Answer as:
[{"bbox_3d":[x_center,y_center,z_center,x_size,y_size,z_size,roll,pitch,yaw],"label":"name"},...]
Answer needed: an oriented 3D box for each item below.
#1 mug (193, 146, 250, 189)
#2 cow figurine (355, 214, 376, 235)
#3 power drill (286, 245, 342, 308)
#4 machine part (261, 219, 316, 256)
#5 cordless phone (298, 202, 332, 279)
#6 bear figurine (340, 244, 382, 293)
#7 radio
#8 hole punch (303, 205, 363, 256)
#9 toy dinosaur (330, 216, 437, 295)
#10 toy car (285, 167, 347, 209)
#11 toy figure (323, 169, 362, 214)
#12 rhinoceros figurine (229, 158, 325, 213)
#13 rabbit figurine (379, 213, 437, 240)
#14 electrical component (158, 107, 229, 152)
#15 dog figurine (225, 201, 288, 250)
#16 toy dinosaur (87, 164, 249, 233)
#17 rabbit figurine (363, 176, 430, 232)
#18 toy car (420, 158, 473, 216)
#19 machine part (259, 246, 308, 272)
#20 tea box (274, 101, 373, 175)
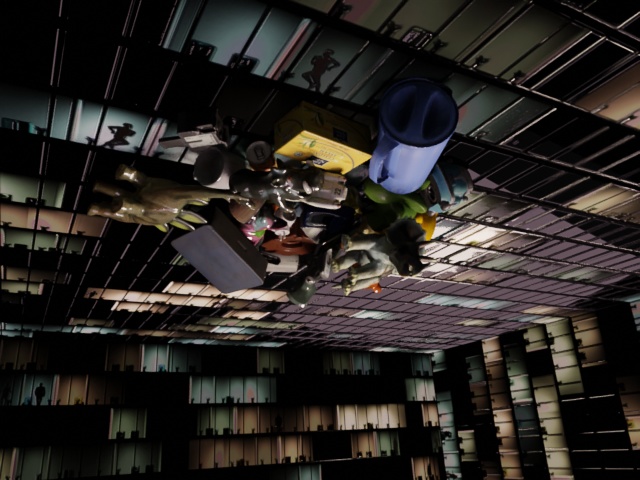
[{"bbox_3d":[-0.202,-0.138,1.115,0.110,0.081,0.107,-21,163,32],"label":"mug"},{"bbox_3d":[0.160,-0.005,1.431,0.195,0.127,0.085,32,137,-2],"label":"cow figurine"},{"bbox_3d":[-0.024,0.105,1.564,0.086,0.232,0.207,30,130,5],"label":"power drill"},{"bbox_3d":[-0.079,-0.003,1.515,0.179,0.056,0.179,-3,161,-1],"label":"machine part"},{"bbox_3d":[-0.002,-0.004,1.345,0.089,0.184,0.146,-4,160,14],"label":"cordless phone"},{"bbox_3d":[0.101,0.055,1.499,0.132,0.196,0.120,-16,158,32],"label":"bear figurine"},{"bbox_3d":[-0.241,0.031,1.298,0.131,0.073,0.229,-19,129,25],"label":"radio"},{"bbox_3d":[0.024,-0.035,1.214,0.116,0.092,0.142,-25,165,-16],"label":"hole punch"},{"bbox_3d":[0.135,0.045,1.251,0.192,0.131,0.405,-11,172,-10],"label":"toy dinosaur"},{"bbox_3d":[-0.023,-0.111,1.126,0.202,0.073,0.056,15,-176,44],"label":"toy car"},{"bbox_3d":[0.032,-0.104,1.235,0.089,0.082,0.180,-10,162,28],"label":"toy figure"},{"bbox_3d":[-0.082,-0.112,1.047,0.191,0.073,0.112,1,147,18],"label":"rhinoceros figurine"},{"bbox_3d":[0.196,-0.048,1.343,0.173,0.162,0.122,35,153,-32],"label":"rabbit figurine"},{"bbox_3d":[-0.235,-0.198,0.991,0.119,0.048,0.074,-7,158,12],"label":"electrical component"},{"bbox_3d":[-0.163,-0.034,1.359,0.219,0.108,0.191,-17,154,26],"label":"dog figurine"},{"bbox_3d":[-0.343,-0.083,1.134,0.198,0.105,0.472,17,169,-42],"label":"toy dinosaur"},{"bbox_3d":[0.160,-0.090,1.181,0.159,0.121,0.170,2,166,24],"label":"rabbit figurine"},{"bbox_3d":[0.290,-0.118,1.210,0.103,0.109,0.161,-17,169,-8],"label":"toy car"},{"bbox_3d":[-0.154,0.057,1.635,0.243,0.079,0.079,2,158,-16],"label":"machine part"},{"bbox_3d":[0.008,-0.190,1.022,0.169,0.068,0.098,11,155,-35],"label":"tea box"}]
